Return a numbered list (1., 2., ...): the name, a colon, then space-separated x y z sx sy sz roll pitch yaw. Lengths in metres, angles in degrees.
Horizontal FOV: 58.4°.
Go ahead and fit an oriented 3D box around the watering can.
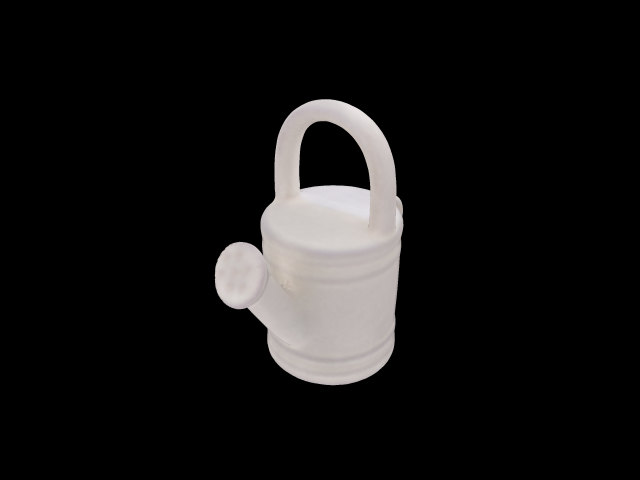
1. watering can: 0.005 0.002 0.399 0.100 0.194 0.173 9 32 15
